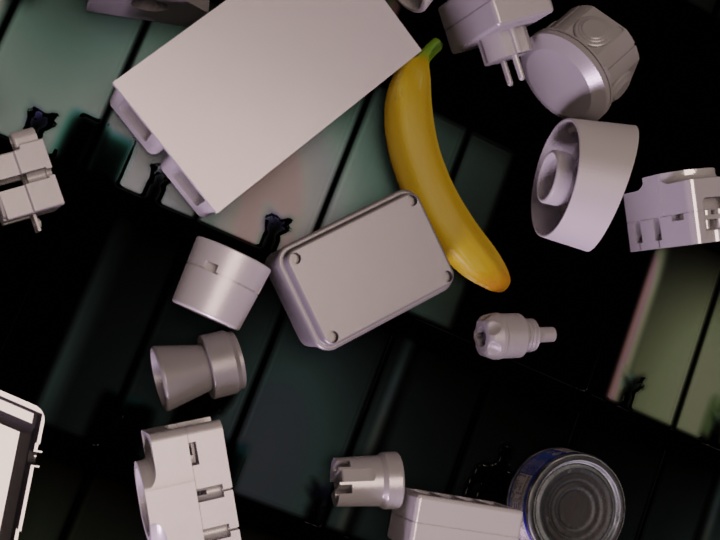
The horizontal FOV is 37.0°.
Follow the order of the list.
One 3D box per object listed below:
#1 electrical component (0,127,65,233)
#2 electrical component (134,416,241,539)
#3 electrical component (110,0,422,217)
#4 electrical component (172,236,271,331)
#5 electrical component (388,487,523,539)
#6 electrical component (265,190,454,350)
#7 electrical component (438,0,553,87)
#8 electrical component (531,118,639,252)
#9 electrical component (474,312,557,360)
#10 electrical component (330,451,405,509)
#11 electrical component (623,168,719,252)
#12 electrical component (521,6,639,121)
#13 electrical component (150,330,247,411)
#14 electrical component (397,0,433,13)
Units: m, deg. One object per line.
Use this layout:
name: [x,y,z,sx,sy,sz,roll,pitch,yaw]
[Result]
electrical component: [-0.227,-0.053,0.692,0.055,0.048,0.066,-20,94,-26]
electrical component: [-0.117,0.148,0.713,0.056,0.050,0.089,-9,89,-19]
electrical component: [-0.066,-0.134,0.742,0.186,0.060,0.105,-40,99,-16]
electrical component: [-0.095,0.010,0.727,0.055,0.055,0.047,26,83,-15]
electrical component: [0.065,0.201,0.772,0.083,0.047,0.075,13,83,-17]
electrical component: [0.000,0.000,0.757,0.113,0.057,0.078,-27,95,-18]
electrical component: [0.104,-0.173,0.789,0.047,0.083,0.075,-19,93,-19]
electrical component: [0.168,-0.064,0.798,0.064,0.099,0.099,11,83,-11]
electrical component: [0.118,0.049,0.806,0.061,0.035,0.035,0,87,-21]
electrical component: [0.005,0.149,0.760,0.046,0.040,0.040,1,86,-13]
electrical component: [0.248,-0.047,0.825,0.050,0.089,0.055,-7,89,-18]
electrical component: [0.166,-0.154,0.811,0.051,0.080,0.080,-42,100,-21]
electrical component: [-0.109,0.067,0.724,0.055,0.045,0.045,-13,91,-19]
electrical component: [0.052,-0.224,0.795,0.055,0.045,0.045,-41,100,-17]
